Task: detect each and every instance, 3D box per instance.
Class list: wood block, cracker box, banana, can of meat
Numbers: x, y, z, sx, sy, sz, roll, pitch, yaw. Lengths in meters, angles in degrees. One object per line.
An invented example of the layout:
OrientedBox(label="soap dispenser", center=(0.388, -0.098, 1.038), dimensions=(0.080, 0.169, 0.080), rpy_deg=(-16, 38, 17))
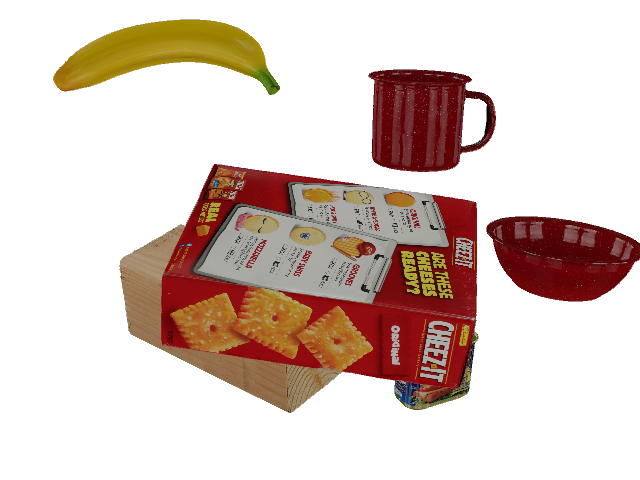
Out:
OrientedBox(label="wood block", center=(-0.083, 0.069, 1.007), dimensions=(0.206, 0.091, 0.090), rpy_deg=(21, 38, 33))
OrientedBox(label="cracker box", center=(0.005, 0.023, 0.791), dimensions=(0.214, 0.072, 0.164), rpy_deg=(9, 32, 3))
OrientedBox(label="banana", center=(-0.135, -0.165, 0.945), dimensions=(0.197, 0.069, 0.037), rpy_deg=(-1, -33, -4))
OrientedBox(label="can of meat", center=(0.142, 0.155, 1.327), dimensions=(0.101, 0.084, 0.058), rpy_deg=(-11, 29, -27))

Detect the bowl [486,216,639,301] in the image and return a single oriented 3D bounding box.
OrientedBox(label="bowl", center=(0.249, 0.022, 1.107), dimensions=(0.162, 0.055, 0.162), rpy_deg=(5, 17, -2))

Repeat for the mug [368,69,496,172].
OrientedBox(label="mug", center=(0.101, -0.109, 0.972), dimensions=(0.117, 0.081, 0.093), rpy_deg=(2, 16, 3))
